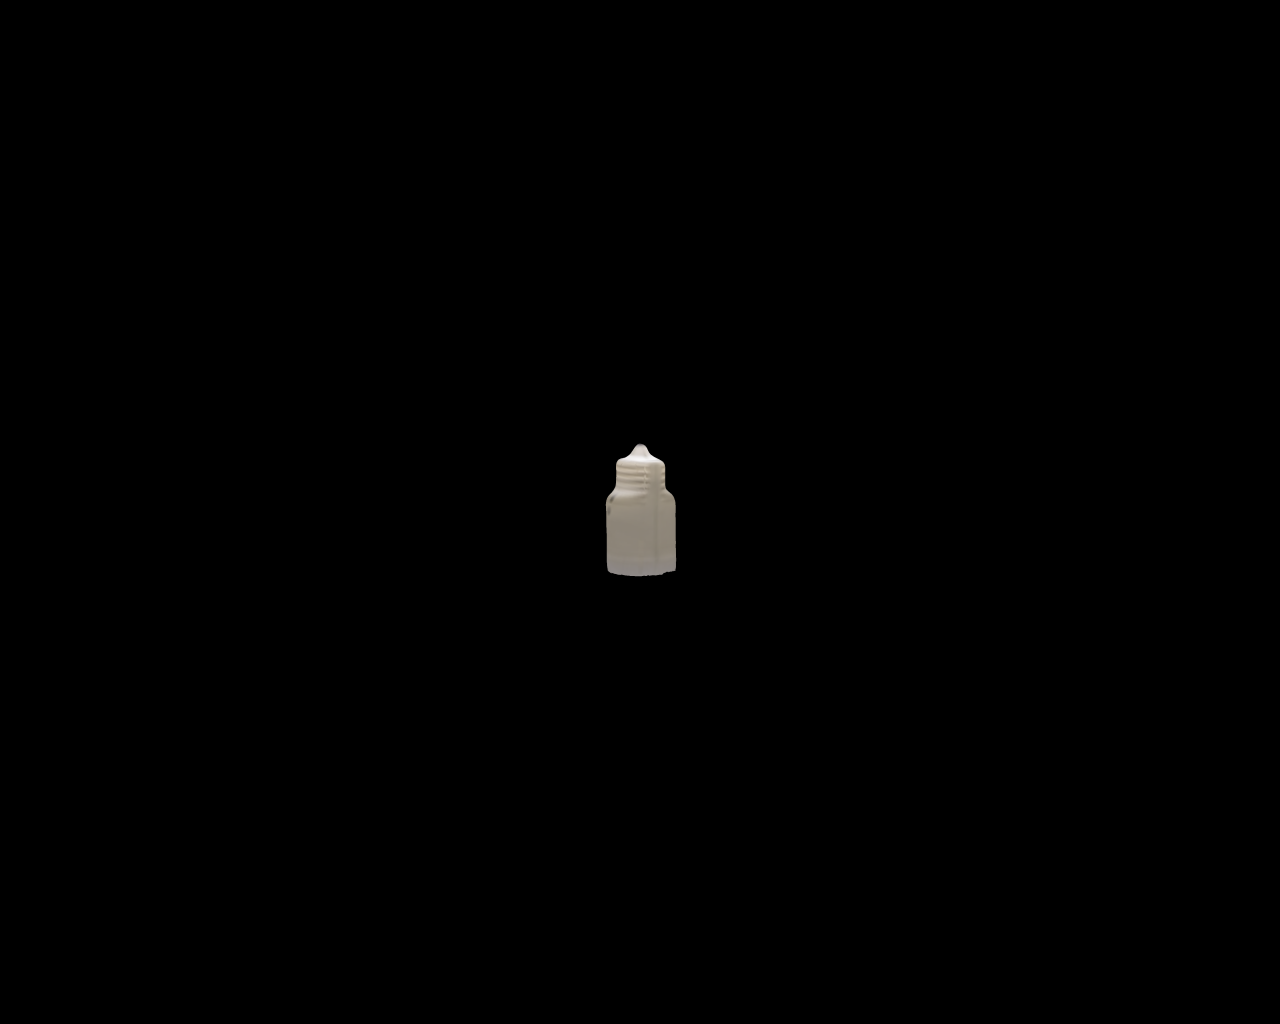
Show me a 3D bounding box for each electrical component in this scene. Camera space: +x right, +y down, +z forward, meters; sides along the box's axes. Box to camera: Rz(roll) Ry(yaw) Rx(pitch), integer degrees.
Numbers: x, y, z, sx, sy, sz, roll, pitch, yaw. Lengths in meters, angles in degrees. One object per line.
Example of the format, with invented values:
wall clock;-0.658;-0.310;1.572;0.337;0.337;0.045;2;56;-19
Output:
electrical component;0.001;-0.003;0.650;0.043;0.080;0.043;0;7;0
